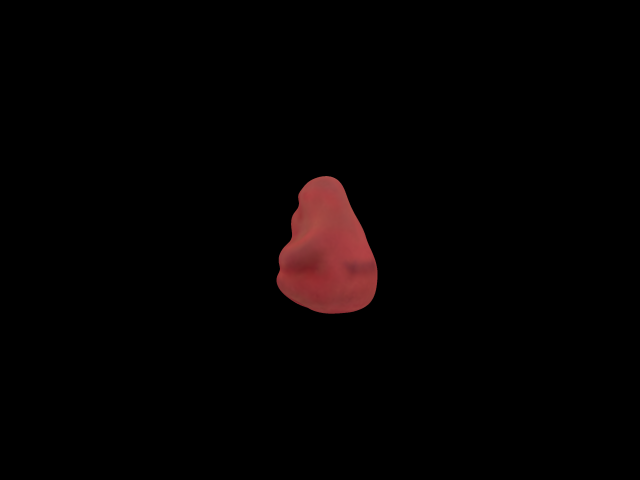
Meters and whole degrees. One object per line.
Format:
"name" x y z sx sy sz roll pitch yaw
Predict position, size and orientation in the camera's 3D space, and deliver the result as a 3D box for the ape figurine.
"ape figurine" 0.004 0.001 0.400 0.078 0.092 0.075 -7 11 -39
